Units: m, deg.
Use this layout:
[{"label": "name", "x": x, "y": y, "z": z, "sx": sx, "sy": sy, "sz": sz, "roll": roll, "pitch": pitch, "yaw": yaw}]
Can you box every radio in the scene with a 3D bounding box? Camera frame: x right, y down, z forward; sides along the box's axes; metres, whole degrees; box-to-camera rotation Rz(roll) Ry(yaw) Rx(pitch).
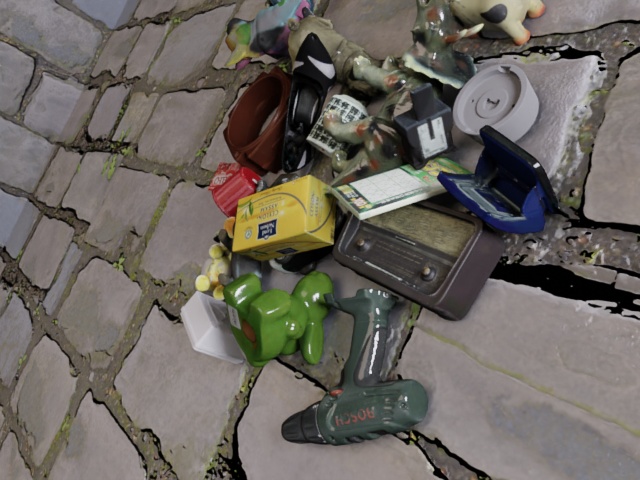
[{"label": "radio", "x": 0.126, "y": 0.013, "z": 0.753, "sx": 0.230, "sy": 0.073, "sz": 0.131, "roll": 26, "pitch": 86, "yaw": 51}]

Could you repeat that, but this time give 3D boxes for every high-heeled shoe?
[{"label": "high-heeled shoe", "x": -0.038, "y": -0.238, "z": 0.974, "sx": 0.086, "sy": 0.248, "sz": 0.145, "roll": 24, "pitch": 62, "yaw": 20}]

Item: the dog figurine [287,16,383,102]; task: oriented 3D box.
[{"label": "dog figurine", "x": 0.031, "y": -0.340, "z": 0.987, "sx": 0.121, "sy": 0.172, "sz": 0.191, "roll": -65, "pitch": 31, "yaw": 13}]

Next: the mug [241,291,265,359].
[{"label": "mug", "x": -0.097, "y": 0.147, "z": 0.915, "sx": 0.110, "sy": 0.080, "sz": 0.107, "roll": -26, "pitch": 63, "yaw": 28}]

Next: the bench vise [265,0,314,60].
[{"label": "bench vise", "x": -0.066, "y": -0.536, "z": 1.226, "sx": 0.240, "sy": 0.129, "sz": 0.224, "roll": -34, "pitch": 34, "yaw": 47}]

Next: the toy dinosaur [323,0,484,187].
[{"label": "toy dinosaur", "x": 0.117, "y": -0.182, "z": 0.848, "sx": 0.192, "sy": 0.131, "sz": 0.404, "roll": 31, "pitch": 102, "yaw": 39}]

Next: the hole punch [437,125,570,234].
[{"label": "hole punch", "x": 0.221, "y": -0.060, "z": 0.662, "sx": 0.092, "sy": 0.115, "sz": 0.142, "roll": -47, "pitch": 44, "yaw": 7}]

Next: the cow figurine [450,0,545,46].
[{"label": "cow figurine", "x": 0.230, "y": -0.373, "z": 0.824, "sx": 0.085, "sy": 0.127, "sz": 0.195, "roll": -56, "pitch": 42, "yaw": 3}]

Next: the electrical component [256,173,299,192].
[{"label": "electrical component", "x": -0.078, "y": -0.102, "z": 1.038, "sx": 0.102, "sy": 0.045, "sz": 0.078, "roll": 13, "pitch": 59, "yaw": 52}]

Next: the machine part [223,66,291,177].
[{"label": "machine part", "x": -0.111, "y": -0.254, "z": 1.147, "sx": 0.201, "sy": 0.087, "sz": 0.202, "roll": -47, "pitch": 41, "yaw": 17}]

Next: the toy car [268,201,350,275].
[{"label": "toy car", "x": -0.002, "y": -0.003, "z": 0.896, "sx": 0.202, "sy": 0.073, "sz": 0.056, "roll": -35, "pitch": 48, "yaw": 29}]

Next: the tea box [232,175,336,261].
[{"label": "tea box", "x": -0.059, "y": -0.031, "z": 0.859, "sx": 0.170, "sy": 0.068, "sz": 0.098, "roll": -15, "pitch": 63, "yaw": 39}]

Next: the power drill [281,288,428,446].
[{"label": "power drill", "x": 0.037, "y": 0.176, "z": 0.750, "sx": 0.232, "sy": 0.086, "sz": 0.207, "roll": -16, "pitch": 54, "yaw": 39}]

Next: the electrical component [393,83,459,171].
[{"label": "electrical component", "x": 0.145, "y": -0.165, "z": 0.757, "sx": 0.075, "sy": 0.119, "sz": 0.048, "roll": -28, "pitch": 35, "yaw": -1}]

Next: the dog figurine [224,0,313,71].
[{"label": "dog figurine", "x": -0.098, "y": -0.417, "z": 1.144, "sx": 0.219, "sy": 0.191, "sz": 0.108, "roll": -35, "pitch": 5, "yaw": 18}]

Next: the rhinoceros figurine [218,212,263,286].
[{"label": "rhinoceros figurine", "x": -0.130, "y": 0.011, "z": 1.005, "sx": 0.073, "sy": 0.112, "sz": 0.190, "roll": -2, "pitch": 79, "yaw": 28}]

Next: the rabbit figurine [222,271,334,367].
[{"label": "rabbit figurine", "x": -0.039, "y": 0.116, "z": 0.826, "sx": 0.121, "sy": 0.170, "sz": 0.159, "roll": 9, "pitch": 117, "yaw": 51}]

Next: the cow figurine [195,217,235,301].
[{"label": "cow figurine", "x": -0.195, "y": 0.036, "z": 1.082, "sx": 0.167, "sy": 0.068, "sz": 0.098, "roll": -68, "pitch": 13, "yaw": -10}]
